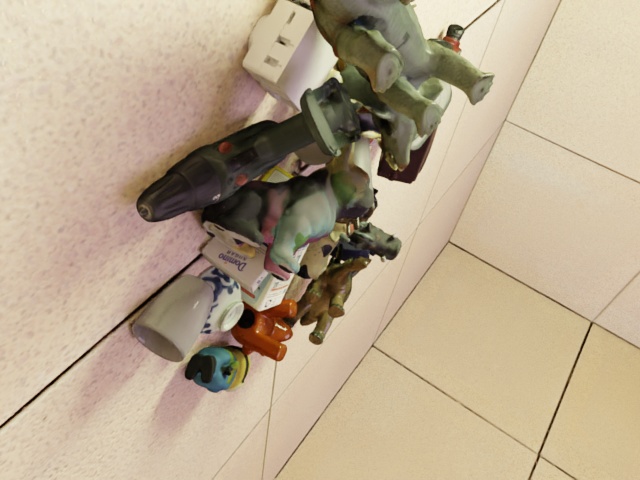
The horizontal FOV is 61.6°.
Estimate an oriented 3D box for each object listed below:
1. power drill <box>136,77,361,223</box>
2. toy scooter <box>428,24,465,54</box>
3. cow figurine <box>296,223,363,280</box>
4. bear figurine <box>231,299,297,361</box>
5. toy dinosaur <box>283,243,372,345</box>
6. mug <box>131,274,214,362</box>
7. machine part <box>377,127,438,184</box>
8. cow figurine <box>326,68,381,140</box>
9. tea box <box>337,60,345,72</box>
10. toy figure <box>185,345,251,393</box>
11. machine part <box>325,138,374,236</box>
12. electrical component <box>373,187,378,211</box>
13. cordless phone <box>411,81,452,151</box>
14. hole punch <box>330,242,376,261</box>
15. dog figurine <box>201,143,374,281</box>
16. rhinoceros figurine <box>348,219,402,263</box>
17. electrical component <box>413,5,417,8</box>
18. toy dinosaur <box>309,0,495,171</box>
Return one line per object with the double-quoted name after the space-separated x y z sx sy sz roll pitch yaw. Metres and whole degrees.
-0.067 -0.095 0.598 0.207 0.086 0.232 -24 -168 35 "power drill"
0.258 -0.381 1.174 0.184 0.075 0.135 -49 162 -42 "toy scooter"
-0.002 -0.003 1.002 0.085 0.127 0.194 -44 160 -48 "cow figurine"
-0.094 0.177 1.053 0.195 0.132 0.120 52 51 -65 "bear figurine"
0.009 0.129 1.189 0.198 0.105 0.471 -51 -179 -35 "toy dinosaur"
-0.192 0.109 0.748 0.107 0.081 0.109 -58 160 -34 "mug"
0.184 -0.231 1.088 0.201 0.087 0.201 -73 177 -46 "machine part"
0.040 -0.198 0.773 0.167 0.068 0.098 9 74 -38 "cow figurine"
0.083 -0.283 0.860 0.098 0.068 0.169 -55 164 -10 "tea box"
-0.180 0.234 0.989 0.089 0.082 0.180 -54 160 -9 "toy figure"
0.046 -0.115 0.877 0.079 0.079 0.243 88 -1 -60 "machine part"
0.090 -0.083 1.207 0.048 0.075 0.119 -52 158 -17 "electrical component"
0.161 -0.245 0.872 0.146 0.089 0.184 -55 167 -11 "cordless phone"
0.067 0.011 1.250 0.092 0.116 0.142 -46 160 -11 "hole punch"
-0.033 -0.062 0.740 0.219 0.191 0.108 -57 179 -21 "dog figurine"
0.078 -0.021 1.101 0.073 0.190 0.112 -62 -179 0 "rhinoceros figurine"
0.127 -0.353 0.904 0.078 0.045 0.102 -57 163 -8 "electrical component"
0.056 -0.221 0.572 0.131 0.192 0.404 -48 143 0 "toy dinosaur"
